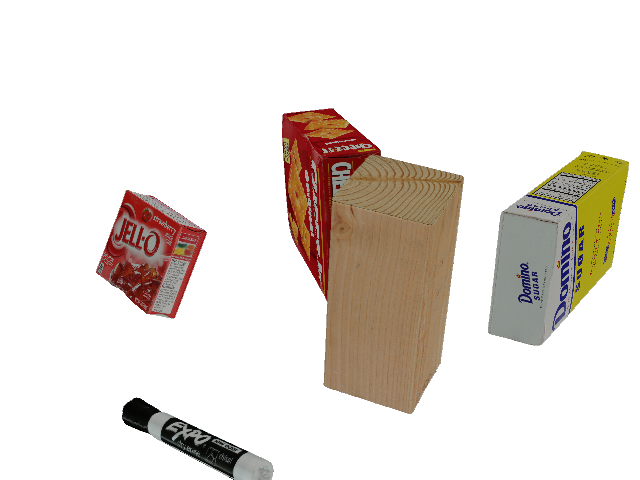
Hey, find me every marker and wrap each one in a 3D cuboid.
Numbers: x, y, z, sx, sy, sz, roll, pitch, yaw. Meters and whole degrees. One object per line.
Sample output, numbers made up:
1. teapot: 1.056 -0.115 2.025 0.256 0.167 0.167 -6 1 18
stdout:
1. marker: -0.078 0.122 0.650 0.121 0.020 0.020 16 10 38

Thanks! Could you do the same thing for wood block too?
1. wood block: 0.063 0.040 0.955 0.091 0.206 0.090 16 36 19

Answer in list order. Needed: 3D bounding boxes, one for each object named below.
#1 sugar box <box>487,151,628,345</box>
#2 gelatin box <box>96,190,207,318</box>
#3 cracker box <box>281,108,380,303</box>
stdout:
1. sugar box: 0.177 0.001 0.777 0.048 0.093 0.176 13 24 25
2. gelatin box: -0.133 0.009 0.829 0.030 0.073 0.089 15 11 -43
3. cracker box: 0.011 -0.043 1.168 0.072 0.164 0.214 -7 20 -9
